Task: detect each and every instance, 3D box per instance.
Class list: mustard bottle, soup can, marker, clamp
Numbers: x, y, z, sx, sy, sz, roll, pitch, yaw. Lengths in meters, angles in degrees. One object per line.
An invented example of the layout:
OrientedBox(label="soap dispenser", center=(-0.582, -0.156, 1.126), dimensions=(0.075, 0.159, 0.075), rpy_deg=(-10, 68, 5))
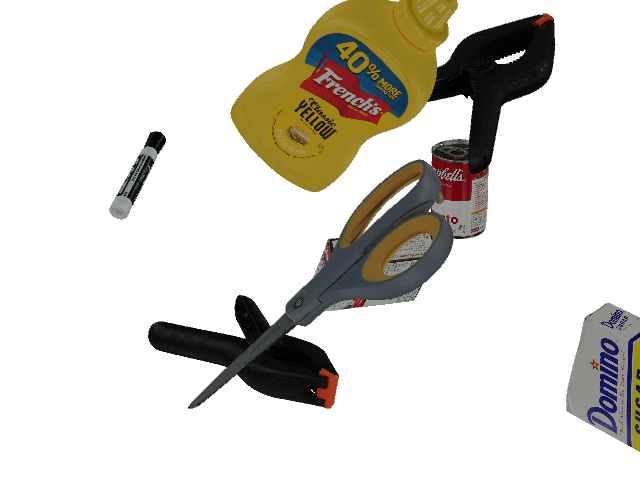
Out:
OrientedBox(label="mustard bottle", center=(0.025, -0.116, 0.761), dimensions=(0.192, 0.096, 0.058), rpy_deg=(-36, 15, 40))
OrientedBox(label="soup can", center=(0.166, -0.062, 1.274), dimensions=(0.068, 0.102, 0.068), rpy_deg=(-2, 27, 1))
OrientedBox(label="marker", center=(-0.183, -0.069, 1.081), dimensions=(0.020, 0.121, 0.020), rpy_deg=(10, -43, 9))
OrientedBox(label="clamp", center=(0.145, -0.137, 0.945), dimensions=(0.209, 0.036, 0.165), rpy_deg=(-32, 45, -20))
OrientedBox(label="clamp", center=(-0.049, 0.092, 0.918), dimensions=(0.172, 0.039, 0.120), rpy_deg=(22, 31, 25))

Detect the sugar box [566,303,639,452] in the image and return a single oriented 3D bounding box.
OrientedBox(label="sugar box", center=(0.276, 0.127, 0.811), dimensions=(0.176, 0.093, 0.048), rpy_deg=(25, 34, 34))

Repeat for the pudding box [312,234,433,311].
OrientedBox(label="pudding box", center=(0.054, 0.031, 1.091), dimensions=(0.113, 0.039, 0.090), rpy_deg=(-7, -32, -19))

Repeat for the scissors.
OrientedBox(label="scissors", center=(0.003, 0.040, 0.597), dimensions=(0.016, 0.202, 0.096), rpy_deg=(39, 3, -30))
